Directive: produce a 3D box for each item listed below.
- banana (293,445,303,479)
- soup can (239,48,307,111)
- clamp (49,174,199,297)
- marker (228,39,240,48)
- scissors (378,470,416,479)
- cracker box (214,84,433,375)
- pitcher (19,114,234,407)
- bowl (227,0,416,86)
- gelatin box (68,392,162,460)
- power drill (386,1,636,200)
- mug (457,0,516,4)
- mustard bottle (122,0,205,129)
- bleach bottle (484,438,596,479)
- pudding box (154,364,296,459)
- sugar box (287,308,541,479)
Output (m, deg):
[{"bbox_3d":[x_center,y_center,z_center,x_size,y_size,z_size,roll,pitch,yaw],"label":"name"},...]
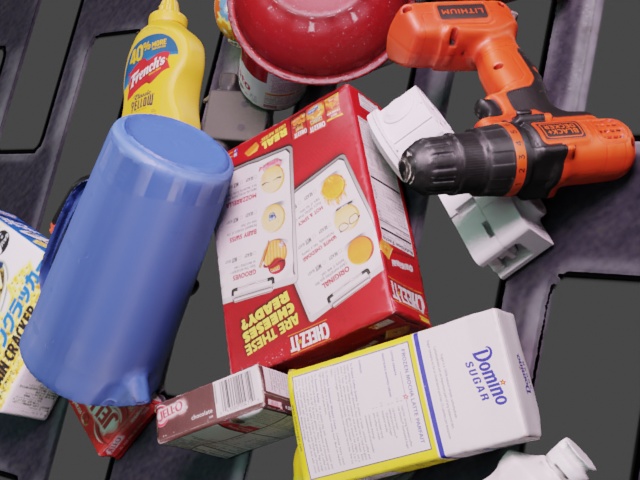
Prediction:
[{"bbox_3d":[0.050,0.140,0.827,0.198,0.037,0.070,-32,65,23],"label":"banana"},{"bbox_3d":[-0.038,-0.168,0.962,0.068,0.102,0.068,2,69,-7],"label":"soup can"},{"bbox_3d":[-0.199,-0.012,1.058,0.210,0.036,0.164,-15,92,45],"label":"clamp"},{"bbox_3d":[-0.059,-0.251,1.076,0.020,0.020,0.121,22,86,41],"label":"marker"},{"bbox_3d":[-0.008,0.241,0.843,0.202,0.016,0.096,-18,64,32],"label":"scissors"},{"bbox_3d":[-0.006,0.001,0.901,0.164,0.072,0.214,-26,59,29],"label":"cracker box"},{"bbox_3d":[-0.172,0.011,0.935,0.145,0.149,0.243,-78,12,-65],"label":"pitcher"},{"bbox_3d":[0.000,-0.212,0.884,0.162,0.055,0.162,-1,74,3],"label":"bowl"},{"bbox_3d":[-0.197,0.152,1.014,0.073,0.030,0.089,-50,50,11],"label":"gelatin box"},{"bbox_3d":[0.117,-0.104,0.796,0.057,0.184,0.188,108,148,-43],"label":"power drill"},{"bbox_3d":[0.155,-0.243,0.871,0.082,0.093,0.117,-8,40,40],"label":"mug"},{"bbox_3d":[-0.161,-0.161,1.093,0.096,0.058,0.191,-15,63,38],"label":"mustard bottle"},{"bbox_3d":[0.085,0.225,0.749,0.251,0.068,0.103,-45,51,12],"label":"bleach bottle"},{"bbox_3d":[-0.065,0.143,0.877,0.114,0.089,0.039,-23,61,28],"label":"pudding box"},{"bbox_3d":[0.065,0.119,0.772,0.176,0.048,0.093,-19,71,24],"label":"sugar box"}]
